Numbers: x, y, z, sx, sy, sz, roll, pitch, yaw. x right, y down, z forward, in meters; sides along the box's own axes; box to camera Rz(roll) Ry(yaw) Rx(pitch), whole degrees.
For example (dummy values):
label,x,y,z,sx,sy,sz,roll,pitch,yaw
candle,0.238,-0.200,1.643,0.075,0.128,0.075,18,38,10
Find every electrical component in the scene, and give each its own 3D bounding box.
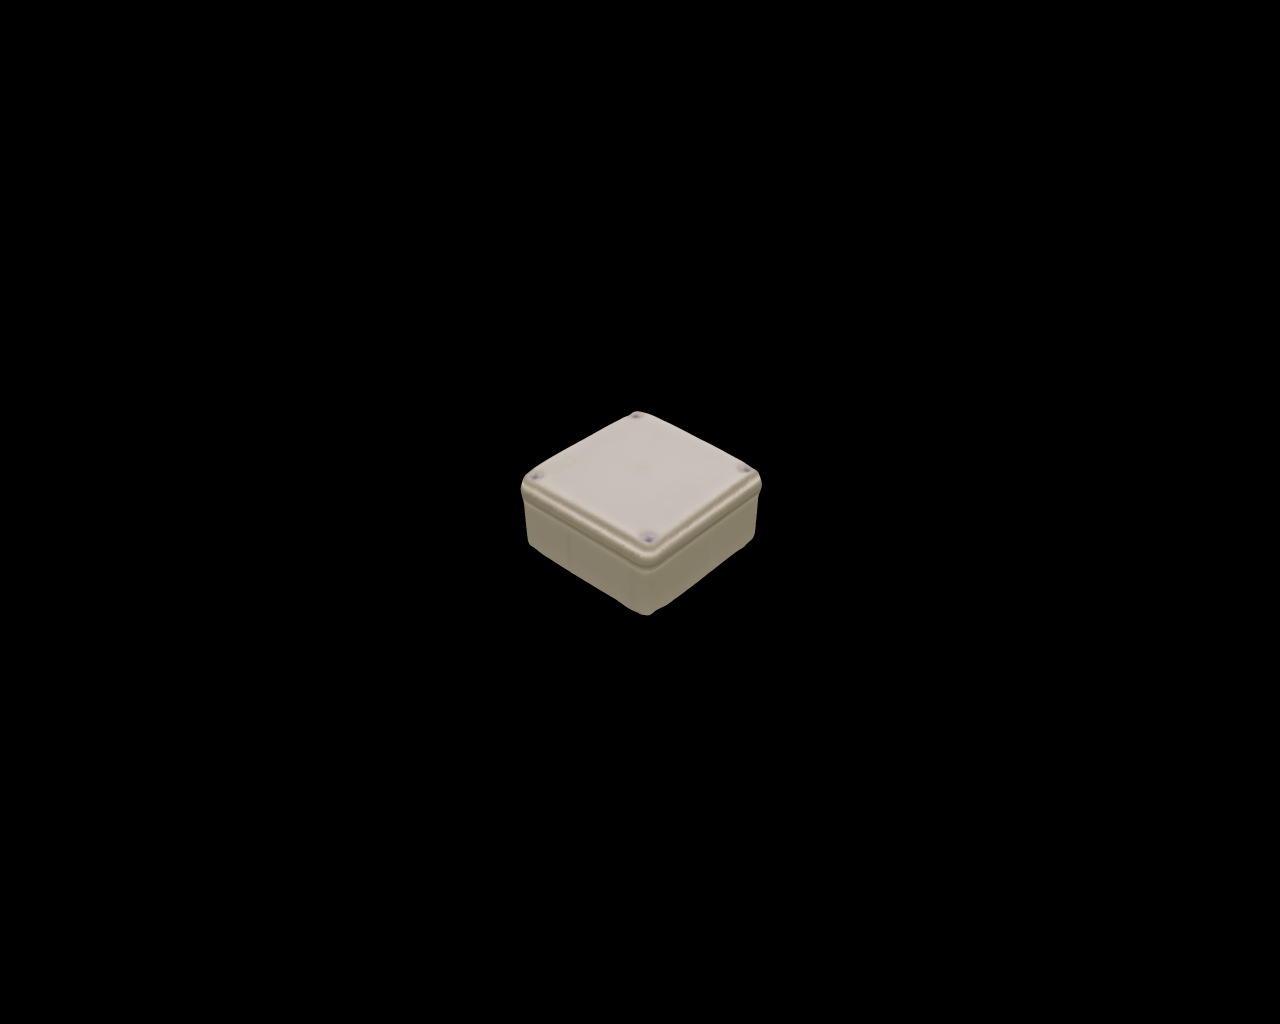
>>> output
label,x,y,z,sx,sy,sz,roll,pitch,yaw
electrical component,0.001,-0.003,0.650,0.109,0.056,0.109,30,46,33
